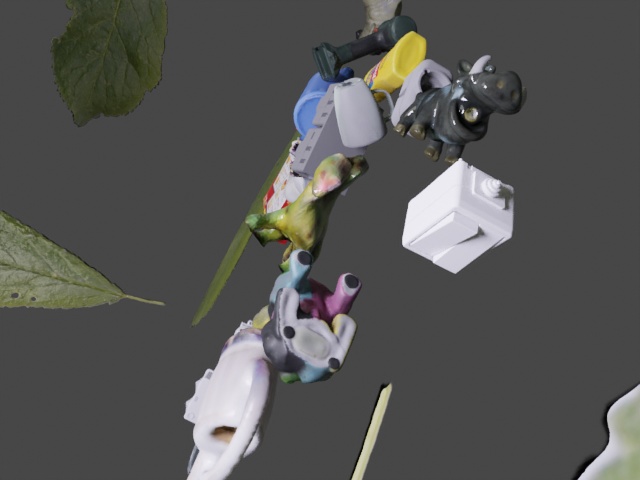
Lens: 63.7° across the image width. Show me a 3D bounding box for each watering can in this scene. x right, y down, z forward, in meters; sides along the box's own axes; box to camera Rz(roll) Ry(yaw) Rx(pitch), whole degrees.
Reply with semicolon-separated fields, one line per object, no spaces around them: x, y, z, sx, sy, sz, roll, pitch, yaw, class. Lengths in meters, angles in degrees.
-0.146;0.281;0.813;0.340;0.103;0.230;-54;15;41;watering can

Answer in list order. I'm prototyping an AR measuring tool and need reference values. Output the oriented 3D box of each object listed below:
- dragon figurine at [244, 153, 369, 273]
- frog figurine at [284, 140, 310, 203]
0.003;-0.045;0.893;0.243;0.123;0.407;-42;-7;-4;dragon figurine
-0.017;-0.124;1.112;0.155;0.123;0.140;86;162;-50;frog figurine
